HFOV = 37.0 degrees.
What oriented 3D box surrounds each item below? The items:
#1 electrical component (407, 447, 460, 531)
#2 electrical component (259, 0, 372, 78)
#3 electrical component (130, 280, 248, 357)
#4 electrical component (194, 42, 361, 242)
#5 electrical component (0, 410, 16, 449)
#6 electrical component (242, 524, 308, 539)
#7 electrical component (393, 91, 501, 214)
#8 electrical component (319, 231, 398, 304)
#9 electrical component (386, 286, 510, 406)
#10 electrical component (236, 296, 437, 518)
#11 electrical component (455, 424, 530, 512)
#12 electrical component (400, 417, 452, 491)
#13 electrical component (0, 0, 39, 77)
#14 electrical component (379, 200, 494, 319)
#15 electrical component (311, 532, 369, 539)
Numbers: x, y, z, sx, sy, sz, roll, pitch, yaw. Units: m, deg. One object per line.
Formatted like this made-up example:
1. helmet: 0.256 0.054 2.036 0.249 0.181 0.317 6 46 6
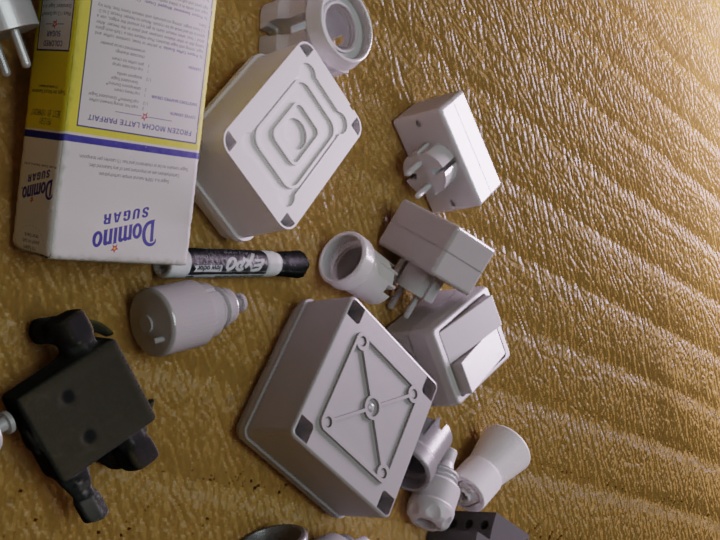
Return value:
1. electrical component: 0.058 0.159 0.792 0.035 0.035 0.061 48 49 -32
2. electrical component: -0.029 -0.160 0.730 0.058 0.057 0.078 14 73 -47
3. electrical component: -0.098 0.026 0.633 0.078 0.040 0.040 -13 93 -49
4. electrical component: -0.060 -0.081 0.682 0.078 0.057 0.113 55 48 -27
5. electrical component: -0.199 0.088 0.508 0.078 0.040 0.040 -28 104 -48
6. electrical component: -0.048 0.195 0.662 0.044 0.044 0.065 -23 106 -48
7. electrical component: 0.058 -0.081 0.823 0.076 0.047 0.083 -44 116 -43
8. electrical component: 0.000 0.000 0.751 0.046 0.040 0.040 35 59 -47
9. electrical component: 0.070 0.054 0.803 0.096 0.061 0.061 -35 109 -46
10. electrical component: -0.012 0.091 0.707 0.108 0.056 0.108 48 52 -33
11. electrical component: 0.097 0.156 0.833 0.065 0.044 0.044 -38 112 -40
12. electrical component: 0.042 0.130 0.775 0.046 0.040 0.040 -45 117 -48
13. electrical component: -0.184 -0.136 0.535 0.044 0.077 0.079 -29 105 -47
14. electrical component: 0.046 -0.001 0.789 0.047 0.066 0.076 29 92 -42
15. electrical component: -0.015 0.188 0.704 0.061 0.035 0.035 -9 90 -51
